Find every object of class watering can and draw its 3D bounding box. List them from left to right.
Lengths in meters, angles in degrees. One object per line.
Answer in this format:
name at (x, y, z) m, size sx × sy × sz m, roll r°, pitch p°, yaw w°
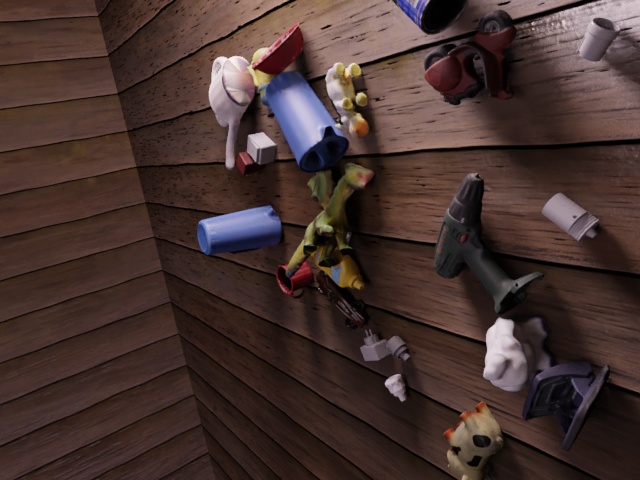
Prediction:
watering can at (-0.268, -0.405, 1.568) m, size 0.104 × 0.350 × 0.222 m, roll -7°, pitch -9°, yaw -31°

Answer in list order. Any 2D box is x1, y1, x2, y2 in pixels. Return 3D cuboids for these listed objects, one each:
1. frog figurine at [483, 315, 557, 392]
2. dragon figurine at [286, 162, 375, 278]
frog figurine at (0.328, 0.208, 0.908) m, size 0.161 × 0.135 × 0.124 m, roll -19°, pitch 28°, yaw -31°
dragon figurine at (0.004, -0.067, 1.327) m, size 0.121 × 0.247 × 0.404 m, roll 16°, pitch -28°, yaw -29°
